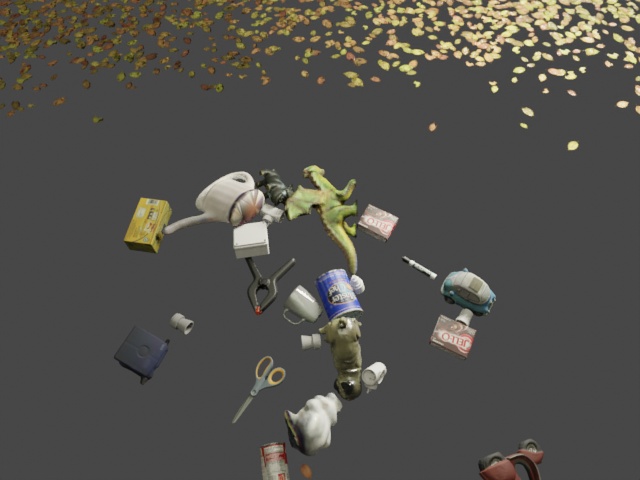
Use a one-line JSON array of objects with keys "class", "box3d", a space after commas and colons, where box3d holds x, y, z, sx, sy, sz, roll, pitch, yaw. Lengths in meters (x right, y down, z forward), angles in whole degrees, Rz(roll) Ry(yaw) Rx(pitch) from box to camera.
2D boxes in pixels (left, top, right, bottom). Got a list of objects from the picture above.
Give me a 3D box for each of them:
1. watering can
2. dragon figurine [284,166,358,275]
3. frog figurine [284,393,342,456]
[{"class": "watering can", "box3d": [-0.330, -0.104, 1.692, 0.226, 0.101, 0.353, 21, 55, 33]}, {"class": "dragon figurine", "box3d": [0.005, -0.084, 1.671, 0.243, 0.119, 0.420, 4, 57, -4]}, {"class": "frog figurine", "box3d": [-0.003, 0.482, 1.354, 0.160, 0.122, 0.137, -18, 94, -20]}]
